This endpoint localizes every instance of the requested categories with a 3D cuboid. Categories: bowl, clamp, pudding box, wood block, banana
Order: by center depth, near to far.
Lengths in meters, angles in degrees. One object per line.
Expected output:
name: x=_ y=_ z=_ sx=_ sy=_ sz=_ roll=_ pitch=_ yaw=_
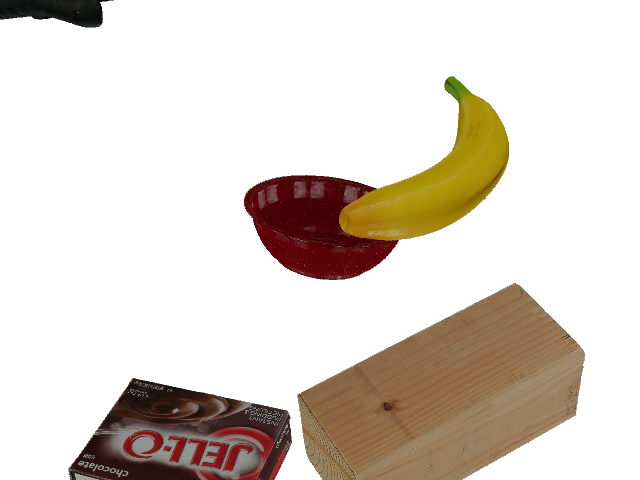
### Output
pudding box: x=-0.085 y=0.136 z=0.663 sx=0.114 sy=0.039 sz=0.090 roll=8 pitch=32 yaw=15
banana: x=0.080 y=-0.045 z=0.696 sx=0.070 sy=0.037 sz=0.197 roll=20 pitch=39 yaw=16
clamp: x=-0.195 y=-0.188 z=0.798 sx=0.172 sy=0.039 sz=0.120 roll=12 pitch=24 yaw=28
wood block: x=0.095 y=0.130 z=0.843 sx=0.205 sy=0.090 sz=0.091 roll=-25 pitch=48 yaw=-17
bowl: x=0.005 y=-0.007 z=1.018 sx=0.162 sy=0.055 sz=0.162 roll=6 pitch=25 yaw=-3
